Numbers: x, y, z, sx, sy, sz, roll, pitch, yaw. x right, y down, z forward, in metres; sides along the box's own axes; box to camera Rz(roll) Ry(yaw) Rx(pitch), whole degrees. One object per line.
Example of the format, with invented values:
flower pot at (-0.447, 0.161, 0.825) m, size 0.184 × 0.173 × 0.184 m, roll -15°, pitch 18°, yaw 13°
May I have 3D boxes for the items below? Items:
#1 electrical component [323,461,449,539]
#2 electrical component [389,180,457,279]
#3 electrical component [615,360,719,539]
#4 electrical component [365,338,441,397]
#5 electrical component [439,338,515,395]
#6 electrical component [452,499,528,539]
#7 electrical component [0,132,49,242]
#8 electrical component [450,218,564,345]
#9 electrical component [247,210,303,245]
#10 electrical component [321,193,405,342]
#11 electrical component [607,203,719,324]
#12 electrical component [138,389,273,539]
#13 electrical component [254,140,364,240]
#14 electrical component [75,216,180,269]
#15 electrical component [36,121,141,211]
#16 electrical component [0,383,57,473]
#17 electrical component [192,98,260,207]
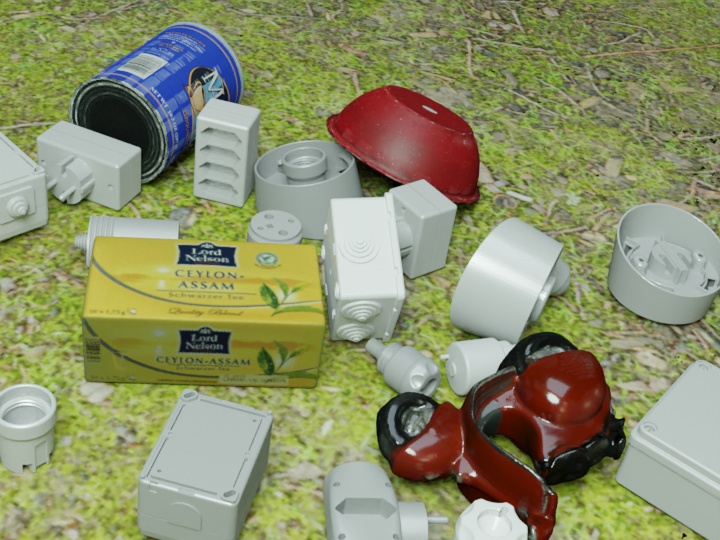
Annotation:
electrical component at (0.019, 0.162, 0.669) m, size 0.079 × 0.043 × 0.077 m, roll 3°, pitch 38°, yaw -9°
electrical component at (0.034, -0.030, 0.903) m, size 0.077 × 0.065 × 0.047 m, roll -19°, pitch 45°, yaw -32°
electrical component at (0.254, 0.130, 0.751) m, size 0.109 × 0.056 × 0.109 m, roll 31°, pitch 42°, yaw 26°
electrical component at (0.029, 0.071, 0.798) m, size 0.061 × 0.035 × 0.035 m, roll 34°, pitch 44°, yaw 32°
electrical component at (0.101, 0.071, 0.809) m, size 0.078 × 0.040 × 0.040 m, roll -5°, pitch 40°, yaw -20°
electrical component at (0.076, 0.173, 0.653) m, size 0.043 × 0.062 × 0.043 m, roll 5°, pitch 38°, yaw -4°
electrical component at (-0.298, -0.062, 0.878) m, size 0.062 × 0.061 × 0.096 m, roll -25°, pitch 49°, yaw -37°
electrical component at (0.117, 0.011, 0.844) m, size 0.064 × 0.099 × 0.099 m, roll 25°, pitch 40°, yaw 11°
electrical component at (-0.070, -0.014, 0.870) m, size 0.045 × 0.055 × 0.045 m, roll 6°, pitch 37°, yaw -5°
electrical component at (0.000, 0.000, 0.820) m, size 0.048 × 0.099 × 0.099 m, roll -2°, pitch 65°, yaw -8°
electrical component at (0.262, -0.003, 0.920) m, size 0.099 × 0.064 × 0.099 m, roll 6°, pitch 37°, yaw -5°
electrical component at (-0.095, 0.125, 0.679) m, size 0.062 × 0.061 × 0.096 m, roll 14°, pitch 38°, yaw 5°
electrical component at (-0.046, -0.073, 0.965) m, size 0.099 × 0.064 × 0.099 m, roll -4°, pitch 32°, yaw 3°
electrical component at (-0.187, -0.020, 0.862) m, size 0.081 × 0.043 × 0.043 m, roll 3°, pitch 38°, yaw -8°
electrical component at (-0.244, -0.082, 0.927) m, size 0.083 × 0.047 × 0.075 m, roll 20°, pitch 39°, yaw 14°
electrical component at (-0.216, 0.103, 0.693) m, size 0.040 × 0.046 × 0.040 m, roll 6°, pitch 37°, yaw -5°
electrical component at (-0.115, -0.114, 0.967) m, size 0.047 × 0.083 × 0.075 m, roll 14°, pitch 37°, yaw 6°
